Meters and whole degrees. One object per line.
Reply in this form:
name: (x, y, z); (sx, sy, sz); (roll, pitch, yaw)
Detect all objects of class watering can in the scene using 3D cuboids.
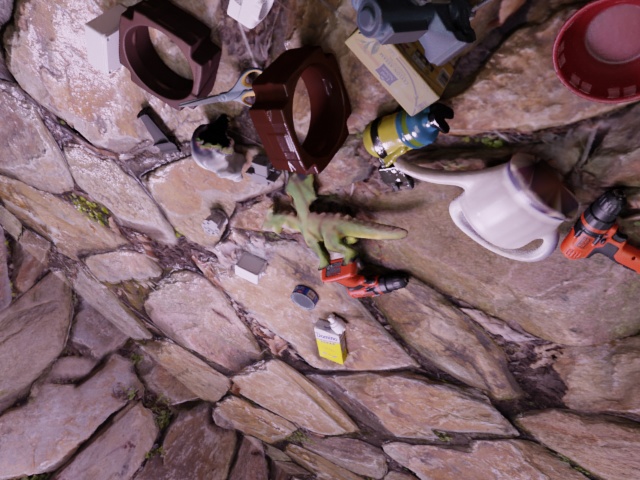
watering can: (0.318, -0.084, 0.962); (0.347, 0.106, 0.220); (37, 143, -6)

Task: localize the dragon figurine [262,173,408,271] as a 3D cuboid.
dragon figurine: (0.004, -0.062, 1.235); (0.406, 0.124, 0.240); (-19, 112, 46)

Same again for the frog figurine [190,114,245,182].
frog figurine: (-0.245, -0.203, 1.239); (0.139, 0.123, 0.156); (56, 162, 23)
